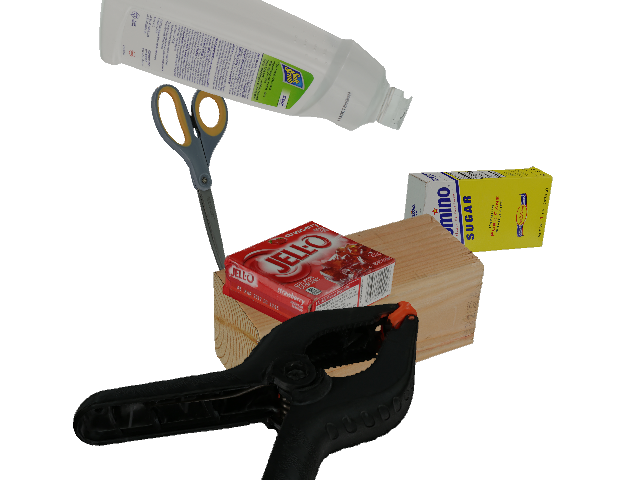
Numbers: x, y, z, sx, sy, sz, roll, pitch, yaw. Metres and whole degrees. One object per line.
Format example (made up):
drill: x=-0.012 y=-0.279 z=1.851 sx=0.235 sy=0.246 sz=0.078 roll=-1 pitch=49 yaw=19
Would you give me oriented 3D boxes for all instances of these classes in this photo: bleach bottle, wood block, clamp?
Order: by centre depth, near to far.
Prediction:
clamp: x=-0.009 y=0.080 z=0.477 sx=0.171 sy=0.039 sz=0.120 roll=-23 pitch=48 yaw=-29
bleach bottle: x=-0.050 y=-0.145 z=0.858 sx=0.251 sy=0.068 sz=0.103 roll=22 pitch=-31 yaw=0
wood block: x=0.023 y=0.057 z=0.893 sx=0.205 sy=0.090 sz=0.091 roll=-15 pitch=38 yaw=-23

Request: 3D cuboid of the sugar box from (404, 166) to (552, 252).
sugar box: x=0.185 y=-0.034 z=1.255 sx=0.176 sy=0.093 sz=0.048 roll=-6 pitch=21 yaw=-26

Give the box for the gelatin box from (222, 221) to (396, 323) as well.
gelatin box: x=-0.007 y=0.022 z=0.683 sx=0.073 sy=0.030 sz=0.089 roll=25 pitch=30 yaw=32

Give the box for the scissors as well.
scissors: x=-0.115 y=-0.078 z=1.139 sx=0.096 sy=0.202 sz=0.016 roll=-33 pitch=13 yaw=-34
